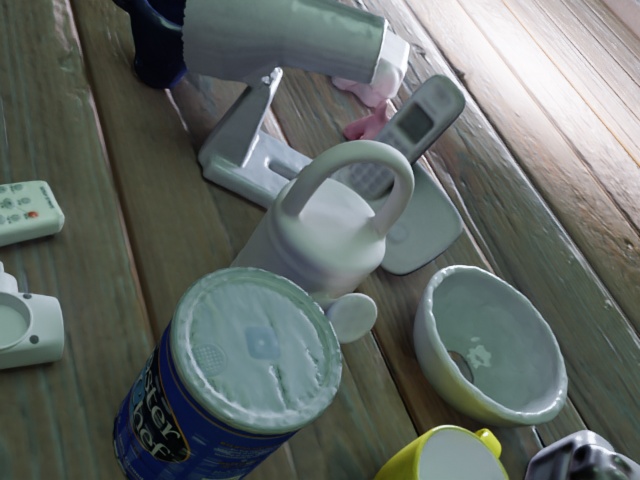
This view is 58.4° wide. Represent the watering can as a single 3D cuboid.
[{"bbox_3d":[0.006,0.002,0.461,0.101,0.193,0.172,-8,58,-39],"label":"watering can"}]

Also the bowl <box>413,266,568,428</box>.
[{"bbox_3d":[0.151,0.111,0.557,0.168,0.074,0.167,20,44,-20],"label":"bowl"}]

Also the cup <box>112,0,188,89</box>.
[{"bbox_3d":[-0.174,-0.215,0.603,0.118,0.095,0.091,25,43,-15],"label":"cup"}]

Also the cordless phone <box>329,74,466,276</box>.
[{"bbox_3d":[0.102,-0.065,0.596,0.094,0.185,0.147,-24,69,-45],"label":"cordless phone"}]

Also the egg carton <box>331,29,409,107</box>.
[{"bbox_3d":[0.075,-0.264,0.843,0.107,0.069,0.150,28,42,-12],"label":"egg carton"}]

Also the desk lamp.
[{"bbox_3d":[-0.045,-0.150,0.547,0.203,0.213,0.118,27,42,-13],"label":"desk lamp"}]

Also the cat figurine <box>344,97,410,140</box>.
[{"bbox_3d":[0.112,-0.152,0.732,0.128,0.117,0.067,0,53,-35],"label":"cat figurine"}]

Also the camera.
[{"bbox_3d":[0.249,0.252,0.481,0.137,0.100,0.143,40,41,2],"label":"camera"}]
